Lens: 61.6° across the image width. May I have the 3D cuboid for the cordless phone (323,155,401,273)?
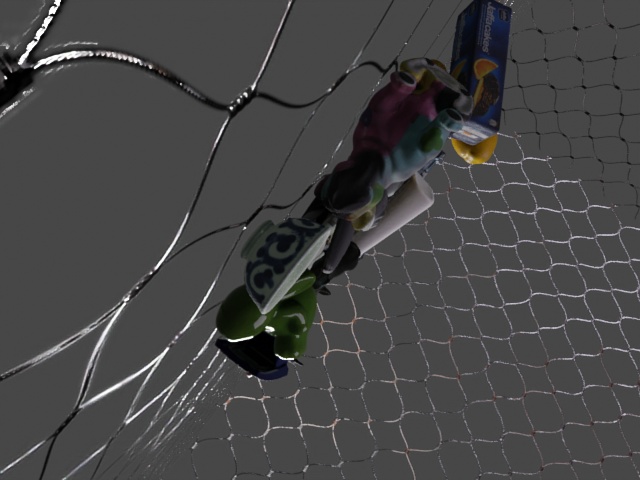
[{"bbox_3d":[0.048,-0.027,0.825,0.146,0.089,0.184,104,9,-80],"label":"cordless phone"}]

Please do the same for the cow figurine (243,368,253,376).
[{"bbox_3d":[-0.096,0.165,1.066,0.195,0.127,0.085,-38,176,9],"label":"cow figurine"}]

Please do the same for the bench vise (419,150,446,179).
[{"bbox_3d":[0.167,-0.129,1.195,0.240,0.129,0.223,-48,178,10],"label":"bench vise"}]

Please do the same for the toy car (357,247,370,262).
[{"bbox_3d":[0.077,-0.010,1.356,0.109,0.103,0.162,-51,-175,1],"label":"toy car"}]

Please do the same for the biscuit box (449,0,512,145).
[{"bbox_3d":[0.225,-0.243,0.769,0.059,0.063,0.202,155,-52,-66],"label":"biscuit box"}]

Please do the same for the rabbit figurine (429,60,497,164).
[{"bbox_3d":[0.207,-0.193,0.843,0.162,0.173,0.121,-45,169,-21],"label":"rabbit figurine"}]

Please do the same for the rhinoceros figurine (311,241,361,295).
[{"bbox_3d":[-0.007,0.066,0.996,0.190,0.073,0.112,-31,-152,-27],"label":"rhinoceros figurine"}]

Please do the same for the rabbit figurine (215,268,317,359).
[{"bbox_3d":[-0.068,0.094,0.752,0.159,0.121,0.170,-57,159,13],"label":"rabbit figurine"}]

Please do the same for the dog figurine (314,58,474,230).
[{"bbox_3d":[0.086,-0.116,0.703,0.219,0.108,0.191,-50,180,36],"label":"dog figurine"}]

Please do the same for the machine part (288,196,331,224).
[{"bbox_3d":[-0.015,-0.027,0.780,0.084,0.039,0.139,-48,178,22],"label":"machine part"}]

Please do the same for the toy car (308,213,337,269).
[{"bbox_3d":[-0.002,-0.003,0.956,0.202,0.056,0.073,-46,172,-48],"label":"toy car"}]

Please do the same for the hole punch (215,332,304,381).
[{"bbox_3d":[-0.110,0.195,0.949,0.092,0.142,0.115,-51,151,-22],"label":"hole punch"}]

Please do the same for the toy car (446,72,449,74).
[{"bbox_3d":[0.247,-0.289,1.081,0.089,0.053,0.202,-63,177,17],"label":"toy car"}]

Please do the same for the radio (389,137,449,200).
[{"bbox_3d":[0.135,-0.140,0.969,0.229,0.073,0.131,-45,170,3],"label":"radio"}]
